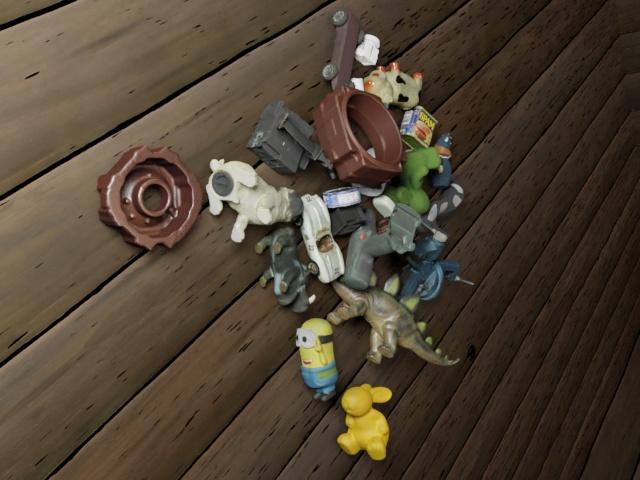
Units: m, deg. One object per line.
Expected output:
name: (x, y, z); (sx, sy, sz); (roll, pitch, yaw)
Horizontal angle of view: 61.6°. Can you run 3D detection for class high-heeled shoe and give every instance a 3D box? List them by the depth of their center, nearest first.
high-heeled shoe: (0.322, -0.108, 1.525); (0.145, 0.086, 0.249); (29, 51, -11)

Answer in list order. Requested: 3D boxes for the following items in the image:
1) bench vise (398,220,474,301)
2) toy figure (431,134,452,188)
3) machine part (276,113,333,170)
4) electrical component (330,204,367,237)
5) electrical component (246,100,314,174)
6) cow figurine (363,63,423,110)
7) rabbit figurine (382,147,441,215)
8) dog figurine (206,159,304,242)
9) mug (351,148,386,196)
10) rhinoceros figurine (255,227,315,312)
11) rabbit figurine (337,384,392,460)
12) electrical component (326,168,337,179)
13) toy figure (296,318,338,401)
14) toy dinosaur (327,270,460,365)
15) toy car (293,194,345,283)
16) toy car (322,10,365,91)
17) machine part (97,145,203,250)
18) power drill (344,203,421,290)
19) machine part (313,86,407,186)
bench vise: (0.302, 0.072, 1.439); (0.240, 0.129, 0.223); (9, 107, -39)
toy figure: (0.347, -0.226, 1.527); (0.058, 0.064, 0.154); (3, 86, -6)
machine part: (-0.032, -0.196, 1.073); (0.039, 0.084, 0.138); (-44, 119, 7)
electrical component: (0.069, -0.047, 1.253); (0.119, 0.075, 0.048); (-12, 70, -45)
electrical component: (-0.073, -0.205, 1.117); (0.134, 0.058, 0.115); (34, 72, -40)
cow figurine: (0.176, -0.368, 1.333); (0.195, 0.086, 0.127); (1, 87, -45)
rabbit figurine: (0.238, -0.141, 1.382); (0.159, 0.121, 0.170); (-23, 106, -34)
dog figurine: (-0.123, -0.096, 1.068); (0.172, 0.121, 0.190); (67, 26, -7)
mug: (0.119, -0.177, 1.301); (0.109, 0.081, 0.107); (39, 57, -25)
rhinoceros figurine: (-0.070, 0.067, 1.139); (0.112, 0.073, 0.190); (-31, 113, -50)
rabbit figurine: (0.113, 0.422, 1.308); (0.162, 0.122, 0.173); (-47, 123, -37)
electrical component: (0.035, -0.201, 1.235); (0.078, 0.045, 0.102); (-32, 116, -7)
toy figure: (-0.004, 0.266, 1.209); (0.089, 0.082, 0.180); (-27, 106, -60)
toy dinosaur: (0.174, 0.200, 1.319); (0.471, 0.105, 0.198); (46, 57, -17)
toy car: (-0.002, -0.004, 1.191); (0.073, 0.056, 0.201); (-27, 104, -40)
toy car: (0.050, -0.421, 1.222); (0.089, 0.053, 0.202); (26, 71, -53)
machine part: (-0.288, -0.071, 0.918); (0.179, 0.056, 0.179); (-5, 97, -45)
power drill: (0.132, -0.010, 1.215); (0.086, 0.207, 0.232); (33, 57, -23)
machine part: (0.092, -0.228, 1.183); (0.201, 0.087, 0.201); (3, 67, -45)
